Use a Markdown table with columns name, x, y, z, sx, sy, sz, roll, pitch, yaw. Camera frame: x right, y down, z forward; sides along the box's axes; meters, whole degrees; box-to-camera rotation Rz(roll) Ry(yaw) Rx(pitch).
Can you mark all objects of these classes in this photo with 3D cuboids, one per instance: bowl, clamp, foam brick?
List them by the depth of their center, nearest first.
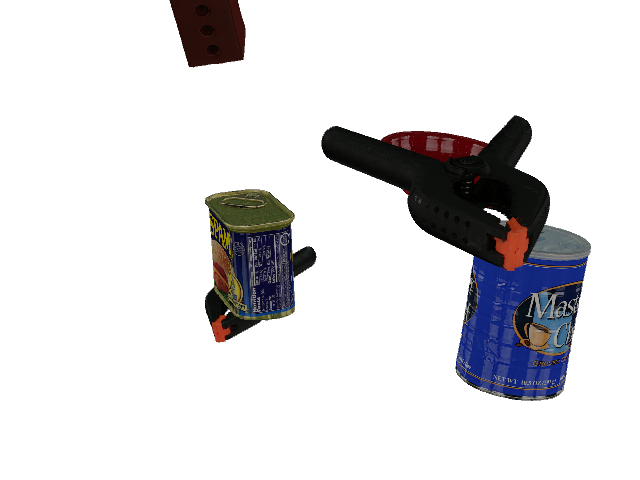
| name | x | y | z | sx | sy | sz | roll | pitch | yaw |
| --- | --- | --- | --- | --- | --- | --- | --- | --- | --- |
| clamp | 0.089 | -0.040 | 0.741 | 0.164 | 0.036 | 0.210 | -2 | 27 | -4 |
| foam brick | -0.100 | -0.203 | 0.956 | 0.053 | 0.051 | 0.078 | -7 | -42 | 6 |
| clamp | -0.075 | 0.054 | 1.251 | 0.120 | 0.039 | 0.171 | -5 | 37 | 18 |
| bowl | 0.148 | -0.082 | 1.285 | 0.162 | 0.055 | 0.162 | 6 | 23 | -3 |

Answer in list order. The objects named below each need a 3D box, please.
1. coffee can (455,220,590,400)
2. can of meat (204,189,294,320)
| name | x | y | z | sx | sy | sz | roll | pitch | yaw |
| --- | --- | --- | --- | --- | --- | --- | --- | --- | --- |
| coffee can | 0.185 | 0.062 | 0.984 | 0.103 | 0.140 | 0.103 | 6 | 16 | -2 |
| can of meat | -0.058 | 0.011 | 0.888 | 0.057 | 0.084 | 0.102 | -9 | 20 | -18 |
